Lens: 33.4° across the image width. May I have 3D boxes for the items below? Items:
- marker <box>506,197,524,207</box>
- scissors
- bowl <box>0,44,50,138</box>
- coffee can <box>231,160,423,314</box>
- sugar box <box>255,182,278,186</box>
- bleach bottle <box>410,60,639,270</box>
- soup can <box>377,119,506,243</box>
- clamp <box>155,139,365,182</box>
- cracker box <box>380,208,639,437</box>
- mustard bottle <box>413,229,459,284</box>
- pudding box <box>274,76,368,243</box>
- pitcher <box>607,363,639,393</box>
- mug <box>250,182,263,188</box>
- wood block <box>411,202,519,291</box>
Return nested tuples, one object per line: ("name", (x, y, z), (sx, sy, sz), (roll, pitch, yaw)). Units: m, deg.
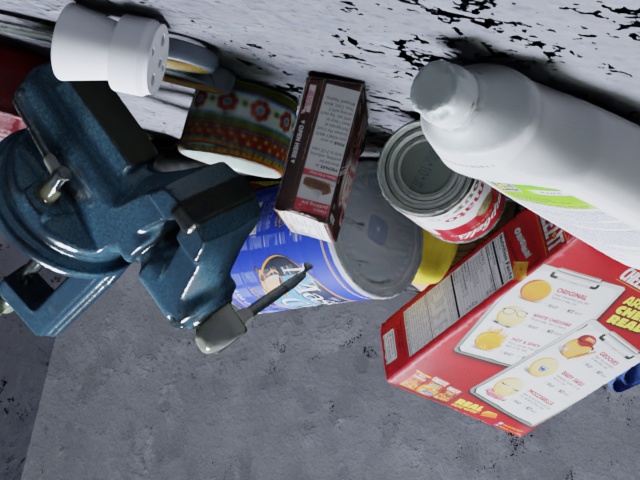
("marker", (0.127, -0.046, 0.828), (0.120, 0.020, 0.020), (16, 175, -30))
("scissors", (-0.147, -0.124, 0.658), (0.201, 0.016, 0.096), (14, 175, -15))
("bowl", (-0.236, -0.111, 0.812), (0.162, 0.055, 0.162), (12, 176, 1))
("coffee can", (-0.005, 0.001, 0.828), (0.141, 0.103, 0.102), (-10, 160, 44))
("sugar box", (-0.040, -0.054, 1.041), (0.175, 0.048, 0.093), (11, 177, -32))
("bleach bottle", (0.146, -0.041, 0.591), (0.250, 0.068, 0.103), (21, 169, -43))
("soup can", (0.084, -0.039, 0.729), (0.069, 0.068, 0.102), (11, 175, 22))
("clamp", (-0.072, -0.060, 0.828), (0.209, 0.036, 0.165), (-5, 177, -16))
("cracker box", (0.179, 0.064, 0.873), (0.164, 0.072, 0.214), (26, 128, -30))
("mustard bottle", (0.036, -0.019, 0.918), (0.058, 0.096, 0.192), (15, 175, -39))
("pudding box", (0.003, -0.049, 0.691), (0.039, 0.090, 0.113), (13, 175, 7))
("pitcher", (0.346, 0.079, 1.001), (0.145, 0.149, 0.242), (12, 172, 22))
("mug", (-0.073, -0.007, 0.949), (0.093, 0.081, 0.117), (14, 163, -31))
("wood block", (0.139, 0.009, 1.017), (0.090, 0.091, 0.206), (11, 175, 13))
